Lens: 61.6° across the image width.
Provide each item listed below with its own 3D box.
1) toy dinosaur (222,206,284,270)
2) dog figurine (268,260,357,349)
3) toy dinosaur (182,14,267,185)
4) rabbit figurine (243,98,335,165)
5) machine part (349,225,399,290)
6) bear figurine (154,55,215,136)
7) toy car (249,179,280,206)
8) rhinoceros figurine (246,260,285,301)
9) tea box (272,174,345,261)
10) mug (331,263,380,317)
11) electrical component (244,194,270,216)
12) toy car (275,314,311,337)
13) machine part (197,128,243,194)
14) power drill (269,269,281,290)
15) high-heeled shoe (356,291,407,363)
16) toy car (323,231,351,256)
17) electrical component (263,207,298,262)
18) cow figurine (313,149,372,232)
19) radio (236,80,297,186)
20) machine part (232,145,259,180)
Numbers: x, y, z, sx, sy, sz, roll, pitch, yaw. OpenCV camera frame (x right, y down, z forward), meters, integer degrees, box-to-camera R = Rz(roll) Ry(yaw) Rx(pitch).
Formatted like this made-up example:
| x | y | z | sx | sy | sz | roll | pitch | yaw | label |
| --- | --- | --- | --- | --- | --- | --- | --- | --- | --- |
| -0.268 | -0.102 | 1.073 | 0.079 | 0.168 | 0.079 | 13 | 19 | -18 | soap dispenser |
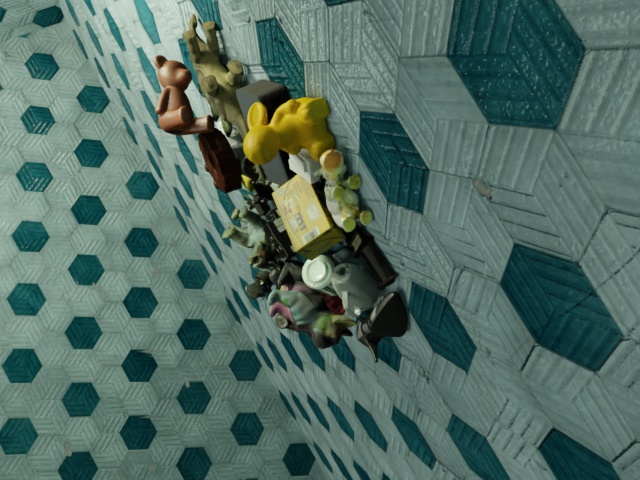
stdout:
| x | y | z | sx | sy | sz | roll | pitch | yaw | label |
| --- | --- | --- | --- | --- | --- | --- | --- | --- | --- |
| -0.184 | -0.013 | 1.624 | 0.192 | 0.131 | 0.405 | 32 | -179 | -14 | toy dinosaur |
| -0.009 | 0.162 | 1.321 | 0.219 | 0.191 | 0.108 | 21 | 146 | 7 | dog figurine |
| -0.232 | -0.357 | 1.313 | 0.198 | 0.105 | 0.471 | 97 | 151 | -70 | toy dinosaur |
| -0.079 | -0.211 | 1.042 | 0.163 | 0.173 | 0.121 | 39 | 154 | 36 | rabbit figurine |
| 0.108 | 0.039 | 1.125 | 0.139 | 0.039 | 0.084 | 55 | 151 | 21 | machine part |
| -0.342 | -0.363 | 1.334 | 0.132 | 0.120 | 0.195 | -2 | 82 | 32 | bear figurine |
| -0.132 | -0.136 | 1.432 | 0.073 | 0.056 | 0.202 | 64 | 162 | -18 | toy car |
| -0.159 | 0.110 | 1.633 | 0.073 | 0.190 | 0.112 | 31 | 125 | 9 | rhinoceros figurine |
| -0.026 | -0.054 | 1.153 | 0.068 | 0.098 | 0.170 | 33 | -150 | -52 | tea box |
| 0.067 | 0.105 | 1.161 | 0.081 | 0.109 | 0.107 | -7 | 141 | 37 | mug |
| -0.191 | -0.107 | 1.621 | 0.078 | 0.045 | 0.102 | 64 | 160 | -5 | electrical component |
| -0.032 | 0.252 | 1.553 | 0.089 | 0.202 | 0.053 | -4 | -73 | -80 | toy car |
| -0.265 | -0.208 | 1.414 | 0.179 | 0.056 | 0.179 | 52 | 158 | 32 | machine part |
| -0.067 | 0.147 | 1.543 | 0.232 | 0.086 | 0.207 | 37 | 166 | -14 | power drill |
| 0.135 | 0.166 | 1.221 | 0.145 | 0.086 | 0.248 | -100 | 18 | -48 | high-heeled shoe |
| -0.003 | -0.004 | 1.232 | 0.109 | 0.103 | 0.162 | 63 | 163 | -9 | toy car |
| -0.074 | -0.027 | 1.353 | 0.134 | 0.115 | 0.058 | 59 | 156 | 7 | electrical component |
| 0.037 | -0.103 | 1.067 | 0.098 | 0.068 | 0.167 | 29 | 142 | 65 | cow figurine |
| -0.100 | -0.235 | 1.203 | 0.131 | 0.073 | 0.229 | 28 | 144 | 54 | radio |
| -0.197 | -0.210 | 1.441 | 0.243 | 0.079 | 0.079 | 32 | 146 | 59 | machine part |
